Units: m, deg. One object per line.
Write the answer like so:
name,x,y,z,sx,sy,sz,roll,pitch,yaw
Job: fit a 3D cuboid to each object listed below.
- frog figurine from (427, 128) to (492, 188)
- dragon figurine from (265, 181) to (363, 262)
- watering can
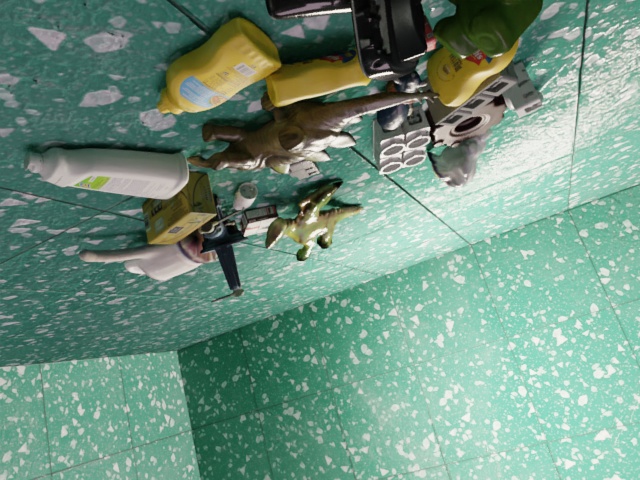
frog figurine,0.351,-0.206,1.238,0.157,0.122,0.140,-34,-169,25
dragon figurine,0.004,-0.069,1.375,0.415,0.123,0.238,-31,165,-33
watering can,-0.404,0.035,1.300,0.223,0.105,0.345,-23,163,17
